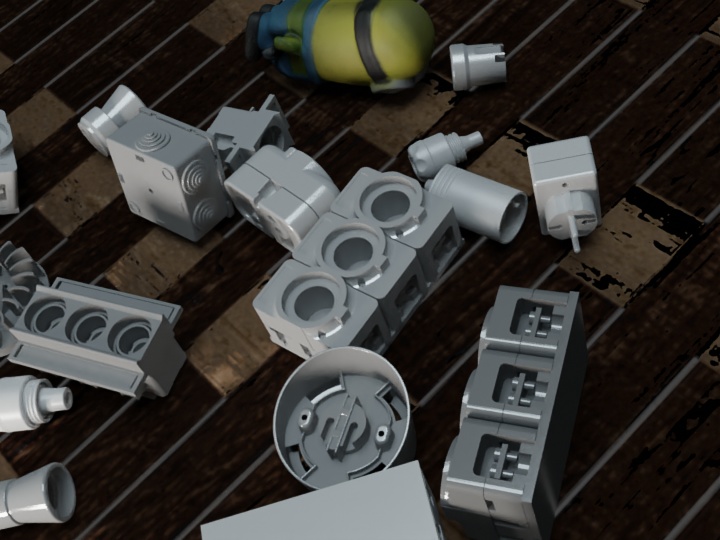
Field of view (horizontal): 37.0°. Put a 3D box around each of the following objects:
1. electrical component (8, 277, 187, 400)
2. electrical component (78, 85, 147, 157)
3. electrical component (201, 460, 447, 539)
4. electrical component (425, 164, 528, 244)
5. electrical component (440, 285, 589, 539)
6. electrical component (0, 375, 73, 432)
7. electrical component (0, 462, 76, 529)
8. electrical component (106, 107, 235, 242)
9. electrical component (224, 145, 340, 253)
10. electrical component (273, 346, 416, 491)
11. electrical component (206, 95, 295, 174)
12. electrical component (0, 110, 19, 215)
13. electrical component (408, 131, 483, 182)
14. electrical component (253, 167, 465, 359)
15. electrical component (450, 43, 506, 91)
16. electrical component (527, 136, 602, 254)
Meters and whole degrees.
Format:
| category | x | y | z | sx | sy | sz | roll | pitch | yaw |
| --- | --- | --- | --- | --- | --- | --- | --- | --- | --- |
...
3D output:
| category | x | y | z | sx | sy | sz | roll | pitch | yaw |
| --- | --- | --- | --- | --- | --- | --- | --- | --- | --- |
| electrical component | -0.203 | 0.057 | 0.849 | 0.121 | 0.063 | 0.078 | 11 | 60 | 23 |
| electrical component | -0.230 | -0.139 | 1.008 | 0.055 | 0.045 | 0.045 | -44 | 55 | -15 |
| electrical component | -0.018 | 0.195 | 0.695 | 0.150 | 0.061 | 0.089 | -18 | 52 | 4 |
| electrical component | 0.087 | -0.055 | 0.853 | 0.081 | 0.043 | 0.043 | 24 | 65 | 30 |
| electrical component | 0.104 | 0.096 | 0.711 | 0.062 | 0.089 | 0.150 | 7 | 58 | 21 |
| electrical component | -0.258 | 0.104 | 0.845 | 0.062 | 0.043 | 0.043 | -7 | 54 | 10 |
| electrical component | -0.250 | 0.171 | 0.797 | 0.065 | 0.044 | 0.044 | -15 | 53 | 13 |
| electrical component | -0.162 | -0.080 | 0.913 | 0.100 | 0.099 | 0.048 | 24 | 53 | 30 |
| electrical component | -0.058 | -0.060 | 0.894 | 0.095 | 0.053 | 0.059 | 35 | 71 | 33 |
| electrical component | -0.009 | 0.111 | 0.750 | 0.099 | 0.064 | 0.099 | -8 | 54 | 11 |
| electrical component | -0.100 | -0.114 | 0.954 | 0.064 | 0.042 | 0.081 | 14 | 60 | 29 |
| electrical component | -0.395 | -0.096 | 0.979 | 0.150 | 0.061 | 0.089 | -7 | 49 | -22 |
| electrical component | 0.073 | -0.098 | 0.895 | 0.061 | 0.035 | 0.035 | -23 | 52 | -3 |
| electrical component | 0.000 | 0.000 | 0.829 | 0.089 | 0.061 | 0.150 | 25 | 66 | 30 |
| electrical component | 0.103 | -0.179 | 0.940 | 0.046 | 0.040 | 0.040 | -6 | 54 | 5 |
| electrical component | 0.158 | -0.049 | 0.813 | 0.047 | 0.065 | 0.076 | -10 | 53 | 10 |
